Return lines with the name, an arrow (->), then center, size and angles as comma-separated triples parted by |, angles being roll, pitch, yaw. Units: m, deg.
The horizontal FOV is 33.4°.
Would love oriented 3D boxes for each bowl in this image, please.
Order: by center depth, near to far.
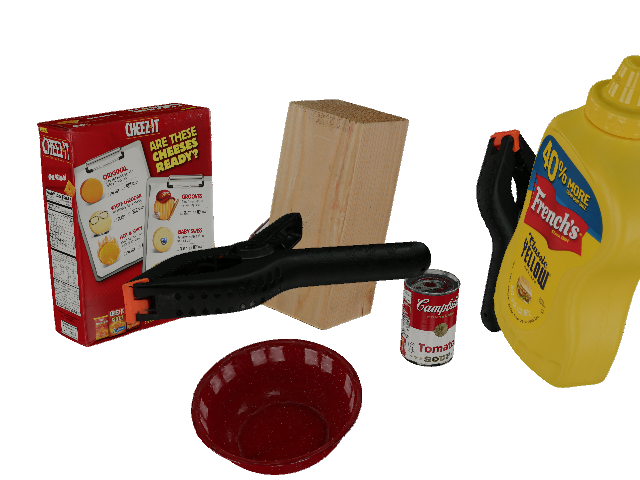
bowl -> -0.038, 0.167, 1.010 | 0.162, 0.055, 0.162 | -5, 38, 4

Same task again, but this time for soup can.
soup can -> 0.133, 0.095, 1.310 | 0.068, 0.102, 0.068 | 1, 24, -1

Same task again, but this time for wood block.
wood block -> 0.010, -0.029, 1.061 | 0.090, 0.206, 0.090 | 20, 19, 30

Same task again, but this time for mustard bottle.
mustard bottle -> 0.150, -0.015, 0.595 | 0.058, 0.192, 0.096 | -3, 40, -16

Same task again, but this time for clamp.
clamp -> -0.038, 0.021, 0.751 | 0.209, 0.036, 0.165 | -18, 19, -42
clamp -> 0.167, -0.006, 0.925 | 0.120, 0.171, 0.039 | -27, 11, -40

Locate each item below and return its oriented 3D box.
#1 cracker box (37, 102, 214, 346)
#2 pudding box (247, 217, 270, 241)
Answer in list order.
cracker box -> -0.188, -0.020, 1.062 | 0.163, 0.214, 0.072 | -16, 21, -42
pudding box -> -0.070, 0.015, 1.300 | 0.039, 0.090, 0.113 | 34, 26, 2
